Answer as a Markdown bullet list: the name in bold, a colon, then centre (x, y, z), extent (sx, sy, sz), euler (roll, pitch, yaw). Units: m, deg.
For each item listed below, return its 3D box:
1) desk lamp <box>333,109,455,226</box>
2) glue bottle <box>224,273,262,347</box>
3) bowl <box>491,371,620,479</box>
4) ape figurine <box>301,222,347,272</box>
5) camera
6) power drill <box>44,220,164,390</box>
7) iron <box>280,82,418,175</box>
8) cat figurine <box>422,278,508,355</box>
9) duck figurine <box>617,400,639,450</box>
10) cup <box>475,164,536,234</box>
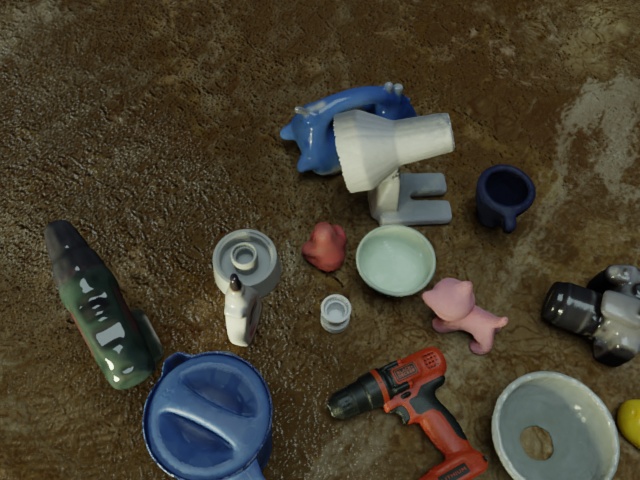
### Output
- **desk lamp**: centre (0.118, -0.116, 0.892), extent (0.203, 0.213, 0.118), euler (-3, 62, -3)
- **glue bottle**: centre (-0.111, 0.089, 0.802), extent (0.037, 0.173, 0.078), euler (10, 63, 4)
- **bowl**: centre (0.306, 0.268, 0.775), extent (0.167, 0.075, 0.167), euler (1, 62, -1)
- **ape figurine**: centre (0.008, 0.003, 0.895), extent (0.078, 0.092, 0.076), euler (-14, 64, -8)
- **camera**: centre (0.415, 0.095, 0.853), extent (0.136, 0.101, 0.143), euler (21, 64, 9)
- **power drill**: centre (-0.283, 0.104, 0.770), extent (0.076, 0.208, 0.229), euler (-30, 67, -16)
- **iron**: centre (0.064, -0.214, 0.982), extent (0.258, 0.141, 0.118), euler (-22, 65, -12)
- **cat figurine**: centre (0.211, 0.101, 0.835), extent (0.127, 0.118, 0.067), euler (25, 65, 12)
- **duck figurine**: centre (0.470, 0.251, 0.782), extent (0.104, 0.086, 0.077), euler (20, 64, 9)
- **cup**: centre (0.292, -0.050, 0.929), extent (0.091, 0.095, 0.118), euler (1, 62, -1)
